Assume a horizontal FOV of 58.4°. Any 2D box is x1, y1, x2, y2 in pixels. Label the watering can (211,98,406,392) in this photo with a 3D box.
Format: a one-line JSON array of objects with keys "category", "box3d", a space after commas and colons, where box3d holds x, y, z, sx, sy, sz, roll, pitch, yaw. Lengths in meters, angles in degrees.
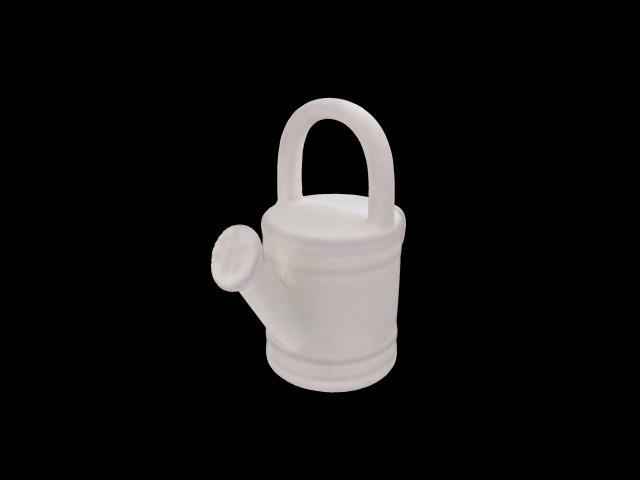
[{"category": "watering can", "box3d": [0.005, 0.002, 0.399, 0.100, 0.194, 0.173, 8, 23, 19]}]
